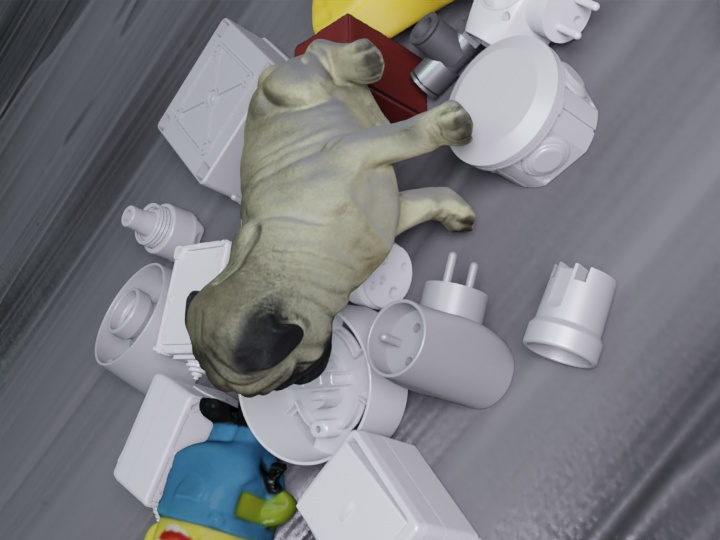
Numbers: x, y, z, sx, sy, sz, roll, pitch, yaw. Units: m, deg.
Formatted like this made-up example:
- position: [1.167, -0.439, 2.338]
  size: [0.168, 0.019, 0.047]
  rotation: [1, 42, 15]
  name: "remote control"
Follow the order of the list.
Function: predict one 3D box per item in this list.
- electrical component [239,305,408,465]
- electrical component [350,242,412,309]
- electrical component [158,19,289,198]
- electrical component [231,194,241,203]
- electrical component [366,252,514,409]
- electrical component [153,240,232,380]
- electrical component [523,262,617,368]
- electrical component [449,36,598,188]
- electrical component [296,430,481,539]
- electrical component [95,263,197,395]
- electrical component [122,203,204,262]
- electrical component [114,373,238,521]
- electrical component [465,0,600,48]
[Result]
- position: [-0.021, 0.067, 0.658]
  size: [0.099, 0.064, 0.099]
  rotation: [0, 89, 49]
  name: "electrical component"
- position: [0.000, 0.000, 0.690]
  size: [0.055, 0.045, 0.045]
  rotation: [12, 81, 48]
  name: "electrical component"
- position: [-0.095, -0.123, 0.839]
  size: [0.108, 0.056, 0.108]
  rotation: [-55, 42, 13]
  name: "electrical component"
- position: [-0.056, -0.034, 0.741]
  size: [0.047, 0.076, 0.083]
  rotation: [-55, 42, 13]
  name: "electrical component"
- position: [0.049, 0.030, 0.599]
  size: [0.044, 0.077, 0.079]
  rotation: [2, 74, 47]
  name: "electrical component"
- position: [-0.100, 0.033, 0.768]
  size: [0.062, 0.061, 0.096]
  rotation: [-6, 69, 46]
  name: "electrical component"
- position: [0.112, 0.024, 0.566]
  size: [0.040, 0.040, 0.046]
  rotation: [7, 72, 48]
  name: "electrical component"
- position: [0.094, -0.091, 0.628]
  size: [0.080, 0.051, 0.080]
  rotation: [-22, 57, 39]
  name: "electrical component"
- position: [0.015, 0.143, 0.596]
  size: [0.061, 0.061, 0.096]
  rotation: [-54, 43, 15]
  name: "electrical component"
- position: [-0.160, 0.047, 0.843]
  size: [0.099, 0.064, 0.099]
  rotation: [-36, 36, 31]
  name: "electrical component"
- position: [-0.161, -0.033, 0.863]
  size: [0.043, 0.062, 0.043]
  rotation: [-22, 57, 39]
  name: "electrical component"
- position: [-0.127, 0.128, 0.753]
  size: [0.061, 0.062, 0.096]
  rotation: [22, 89, 49]
  name: "electrical component"
- position: [0.112, -0.160, 0.645]
  size: [0.077, 0.044, 0.079]
  rotation: [-58, 41, 10]
  name: "electrical component"
